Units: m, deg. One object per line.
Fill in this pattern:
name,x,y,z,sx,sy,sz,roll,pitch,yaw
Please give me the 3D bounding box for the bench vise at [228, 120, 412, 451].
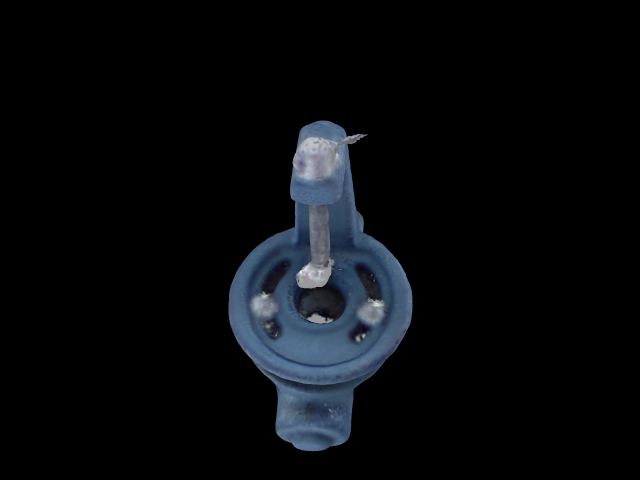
bench vise,-0.008,0.003,0.398,0.121,0.220,0.207,-8,38,-10
